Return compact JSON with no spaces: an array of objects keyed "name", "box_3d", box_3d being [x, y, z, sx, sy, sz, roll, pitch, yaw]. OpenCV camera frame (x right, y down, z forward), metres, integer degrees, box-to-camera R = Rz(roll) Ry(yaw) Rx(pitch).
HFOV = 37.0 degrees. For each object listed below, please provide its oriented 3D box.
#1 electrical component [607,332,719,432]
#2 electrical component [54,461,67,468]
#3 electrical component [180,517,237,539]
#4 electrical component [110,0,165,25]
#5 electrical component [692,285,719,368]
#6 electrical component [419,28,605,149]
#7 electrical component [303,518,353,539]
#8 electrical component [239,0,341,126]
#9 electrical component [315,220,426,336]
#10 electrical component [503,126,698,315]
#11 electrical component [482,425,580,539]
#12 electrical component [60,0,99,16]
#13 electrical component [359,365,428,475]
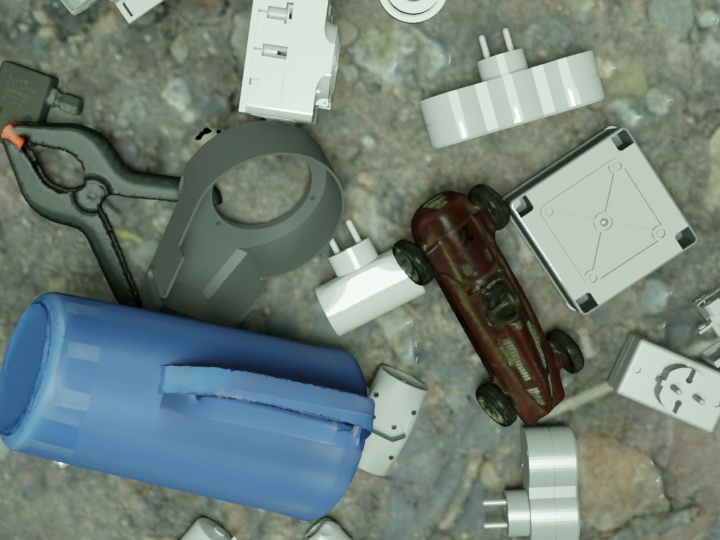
[{"name":"electrical component","box_3d":[0.247,0.091,0.838,0.083,0.075,0.047,23,96,-2]},{"name":"electrical component","box_3d":[-0.232,0.101,0.834,0.048,0.100,0.099,-36,96,-7]},{"name":"electrical component","box_3d":[-0.136,0.238,0.875,0.040,0.040,0.078,40,95,-3]},{"name":"electrical component","box_3d":[-0.144,-0.252,0.812,0.121,0.063,0.078,-34,95,4]},{"name":"electrical component","box_3d":[0.301,0.039,0.849,0.081,0.042,0.063,-35,93,3]},{"name":"electrical component","box_3d":[0.112,-0.147,0.825,0.138,0.052,0.073,-16,95,2]},{"name":"electrical component","box_3d":[-0.017,0.233,0.877,0.035,0.035,0.061,-42,97,5]},{"name":"electrical component","box_3d":[-0.041,-0.204,0.795,0.060,0.105,0.186,8,96,-1]},{"name":"electrical component","box_3d":[0.000,0.000,0.847,0.077,0.044,0.079,-27,95,3]},{"name":"electrical component","box_3d":[0.184,-0.039,0.834,0.109,0.056,0.108,-34,95,4]},{"name":"electrical component","box_3d":[0.135,0.194,0.862,0.074,0.052,0.138,-3,96,1]},{"name":"electrical component","box_3d":[-0.223,-0.225,0.828,0.040,0.040,0.046,-36,99,4]},{"name":"electrical component","box_3d":[0.003,0.112,0.859,0.079,0.043,0.077,26,96,-2]}]
